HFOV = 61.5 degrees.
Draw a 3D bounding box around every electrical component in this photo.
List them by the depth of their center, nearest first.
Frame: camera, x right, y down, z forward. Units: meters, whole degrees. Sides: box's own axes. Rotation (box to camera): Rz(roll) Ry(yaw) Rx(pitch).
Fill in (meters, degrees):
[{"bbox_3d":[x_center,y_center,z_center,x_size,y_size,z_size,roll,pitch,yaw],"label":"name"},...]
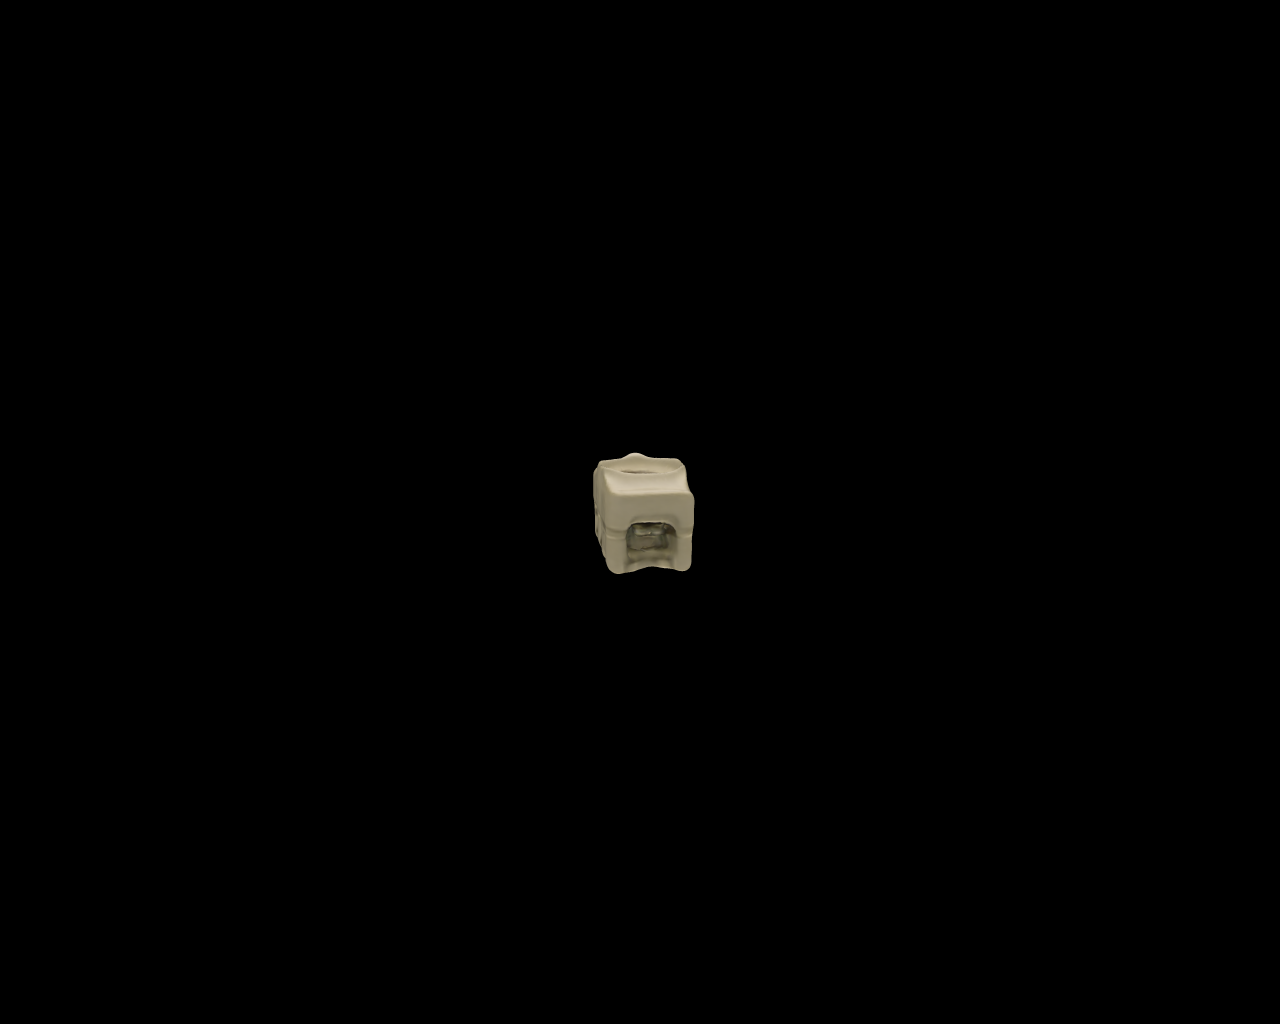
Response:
[{"bbox_3d":[0.001,-0.003,0.650,0.050,0.055,0.089,-2,14,-7],"label":"electrical component"}]
